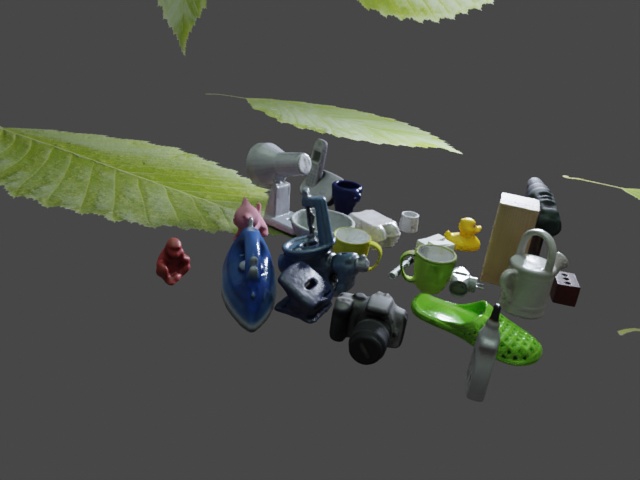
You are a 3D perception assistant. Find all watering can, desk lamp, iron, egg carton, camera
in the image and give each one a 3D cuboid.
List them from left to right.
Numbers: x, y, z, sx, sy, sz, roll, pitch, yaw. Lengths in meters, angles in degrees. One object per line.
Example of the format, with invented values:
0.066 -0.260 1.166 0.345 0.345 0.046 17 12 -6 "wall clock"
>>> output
-0.140 0.060 1.176 0.119 0.141 0.258 2 25 -11 "iron"
-0.101 -0.148 1.560 0.202 0.213 0.118 23 29 32 "desk lamp"
0.084 0.159 1.067 0.143 0.101 0.137 13 25 13 "camera"
0.137 -0.029 1.536 0.107 0.069 0.149 -13 31 -37 "egg carton"
0.470 0.066 1.264 0.100 0.194 0.173 25 30 35 "watering can"

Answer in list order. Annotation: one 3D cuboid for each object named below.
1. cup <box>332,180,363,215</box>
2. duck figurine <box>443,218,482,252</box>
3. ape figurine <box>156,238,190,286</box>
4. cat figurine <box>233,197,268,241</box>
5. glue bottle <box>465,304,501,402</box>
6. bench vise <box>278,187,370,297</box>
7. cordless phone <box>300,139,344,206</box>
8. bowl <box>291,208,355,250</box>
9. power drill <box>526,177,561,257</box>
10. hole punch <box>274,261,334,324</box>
0.082 -0.114 1.680 0.092 0.095 0.117 -7 28 -28 "cup"
0.392 -0.020 1.565 0.104 0.086 0.077 5 24 -4 "duck figurine"
-0.317 0.040 1.235 0.078 0.092 0.076 -8 28 -30 "ape figurine"
-0.177 -0.054 1.448 0.067 0.118 0.128 13 25 14 "cat figurine"
0.282 0.186 0.974 0.037 0.173 0.078 11 25 10 "glue bottle"
0.014 0.000 1.256 0.207 0.220 0.121 10 24 6 "bench vise"
0.014 -0.208 1.757 0.094 0.185 0.147 -17 33 -42 "cordless phone"
0.004 -0.019 1.471 0.167 0.075 0.167 6 24 -2 "bowl"
0.559 -0.036 1.495 0.075 0.208 0.229 7 24 1 "power drill"
-0.027 0.104 1.172 0.100 0.091 0.109 17 26 21 "hole punch"
